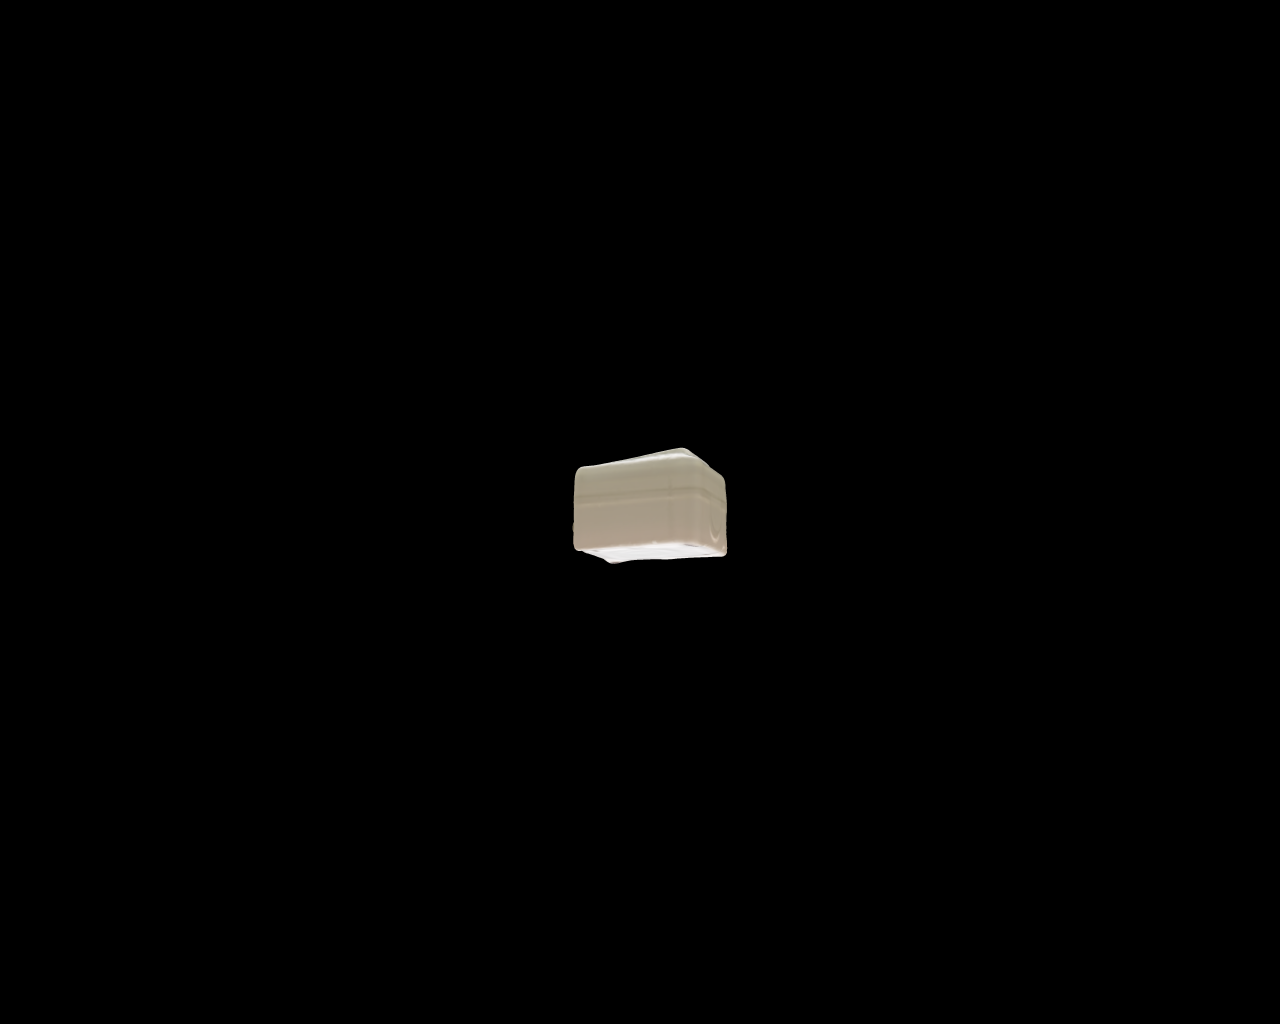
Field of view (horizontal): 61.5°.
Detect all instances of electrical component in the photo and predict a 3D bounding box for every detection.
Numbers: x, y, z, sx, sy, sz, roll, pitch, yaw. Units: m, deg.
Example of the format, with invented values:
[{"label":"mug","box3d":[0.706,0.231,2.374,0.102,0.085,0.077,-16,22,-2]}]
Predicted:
[{"label":"electrical component","box3d":[0.001,-0.003,0.650,0.096,0.061,0.061,-4,-11,20]}]
